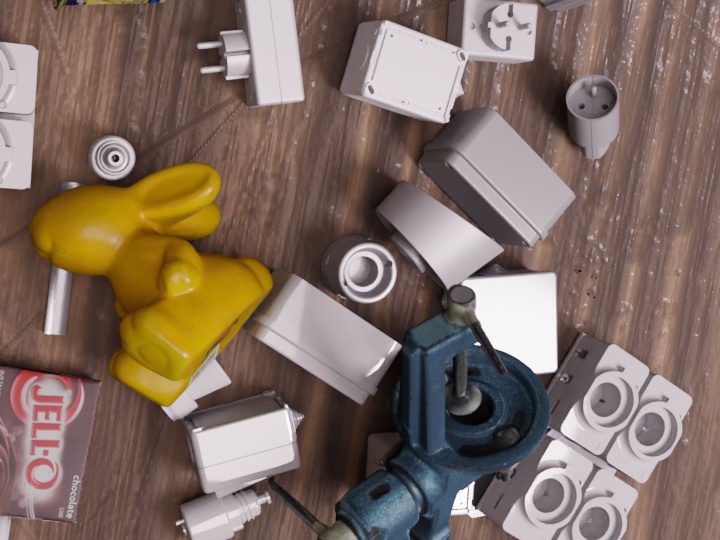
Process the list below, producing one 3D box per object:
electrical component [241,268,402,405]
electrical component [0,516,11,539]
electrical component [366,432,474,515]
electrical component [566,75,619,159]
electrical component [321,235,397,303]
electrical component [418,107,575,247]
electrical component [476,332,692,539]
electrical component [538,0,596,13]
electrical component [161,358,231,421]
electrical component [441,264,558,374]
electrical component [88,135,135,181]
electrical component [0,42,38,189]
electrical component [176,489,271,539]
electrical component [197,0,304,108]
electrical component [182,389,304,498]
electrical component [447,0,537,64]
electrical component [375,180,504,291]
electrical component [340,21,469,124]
[{"bbox_3d":[-0.033,0.054,0.871,0.113,0.078,0.057,34,83,-17],"label":"electrical component"},{"bbox_3d":[-0.301,0.205,0.828,0.055,0.045,0.045,10,93,-18],"label":"electrical component"},{"bbox_3d":[0.056,0.173,0.923,0.096,0.061,0.061,1,95,-21],"label":"electrical component"},{"bbox_3d":[0.201,-0.128,0.923,0.043,0.081,0.043,-5,68,12],"label":"electrical component"},{"bbox_3d":[0.000,0.000,0.891,0.055,0.047,0.055,-2,97,-16],"label":"electrical component"},{"bbox_3d":[0.112,-0.076,0.899,0.113,0.078,0.057,43,81,-16],"label":"electrical component"},{"bbox_3d":[0.203,0.165,0.959,0.105,0.060,0.186,33,86,-19],"label":"electrical component"},{"bbox_3d":[0.188,-0.276,0.882,0.056,0.109,0.108,33,87,-14],"label":"electrical component"},{"bbox_3d":[-0.138,0.088,0.862,0.055,0.045,0.045,-36,105,-9],"label":"electrical component"},{"bbox_3d":[0.120,0.045,0.930,0.100,0.048,0.099,-4,98,-16],"label":"electrical component"},{"bbox_3d":[-0.188,-0.085,0.818,0.035,0.061,0.035,-2,97,-16],"label":"electrical component"},{"bbox_3d":[-0.331,-0.118,0.773,0.186,0.060,0.105,3,95,-17],"label":"electrical component"},{"bbox_3d":[-0.112,0.200,0.885,0.078,0.040,0.040,-19,101,-13],"label":"electrical component"},{"bbox_3d":[-0.090,-0.170,0.844,0.076,0.047,0.083,-9,99,-15],"label":"electrical component"},{"bbox_3d":[-0.090,0.140,0.873,0.096,0.062,0.061,-13,100,-14],"label":"electrical component"},{"bbox_3d":[0.116,-0.198,0.886,0.066,0.077,0.047,1,96,-16],"label":"electrical component"},{"bbox_3d":[0.062,-0.032,0.880,0.064,0.099,0.099,-42,106,-2],"label":"electrical component"},{"bbox_3d":[0.040,-0.159,0.880,0.096,0.061,0.061,15,94,-25],"label":"electrical component"}]
